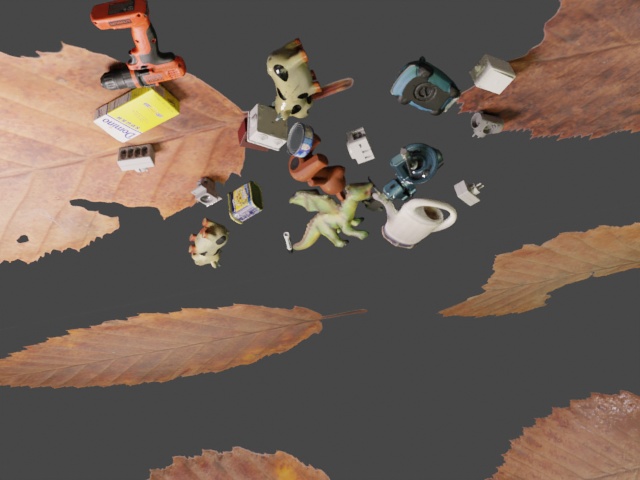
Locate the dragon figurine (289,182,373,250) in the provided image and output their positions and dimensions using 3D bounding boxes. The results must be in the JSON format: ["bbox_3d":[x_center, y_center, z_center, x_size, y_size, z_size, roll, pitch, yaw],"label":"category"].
[{"bbox_3d":[0.005,-0.081,1.618,0.406,0.125,0.239,-20,129,32],"label":"dragon figurine"}]

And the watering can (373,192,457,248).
[{"bbox_3d":[0.277,-0.072,1.674,0.347,0.106,0.220,10,143,-25],"label":"watering can"}]
